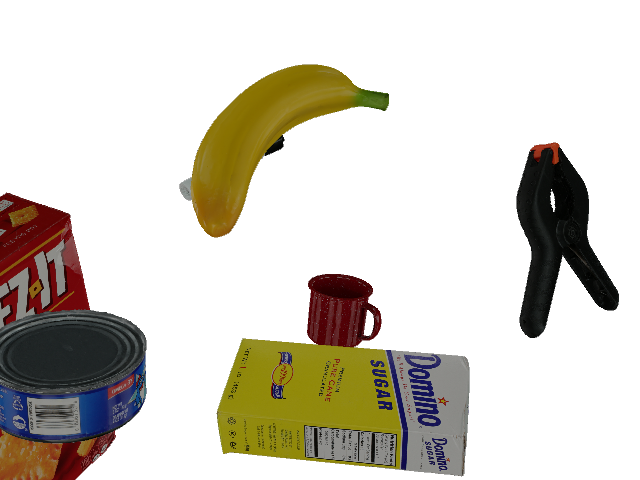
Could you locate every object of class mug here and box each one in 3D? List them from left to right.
[{"bbox_3d":[0.035,0.105,1.512,0.117,0.081,0.093,17,23,28],"label":"mug"}]

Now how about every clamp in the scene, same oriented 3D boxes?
[{"bbox_3d":[0.207,0.002,0.956,0.120,0.171,0.039,-25,9,-39],"label":"clamp"}]

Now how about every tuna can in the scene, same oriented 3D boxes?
[{"bbox_3d":[-0.135,0.071,0.565,0.086,0.034,0.086,2,24,-1],"label":"tuna can"}]

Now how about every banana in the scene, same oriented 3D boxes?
[{"bbox_3d":[-0.031,-0.069,0.674,0.070,0.037,0.197,24,43,24],"label":"banana"}]

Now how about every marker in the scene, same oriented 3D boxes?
[{"bbox_3d":[-0.082,-0.073,1.021,0.120,0.020,0.020,-33,18,-30],"label":"marker"}]

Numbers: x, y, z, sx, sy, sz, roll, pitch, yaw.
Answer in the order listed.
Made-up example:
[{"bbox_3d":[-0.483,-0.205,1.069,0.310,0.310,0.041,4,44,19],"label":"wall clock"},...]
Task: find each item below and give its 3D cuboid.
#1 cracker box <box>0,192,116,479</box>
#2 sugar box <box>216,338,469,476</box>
[{"bbox_3d":[-0.229,0.101,0.741,0.072,0.214,0.164,15,37,26],"label":"cracker box"},{"bbox_3d":[0.020,0.119,0.783,0.176,0.048,0.093,1,32,9],"label":"sugar box"}]
